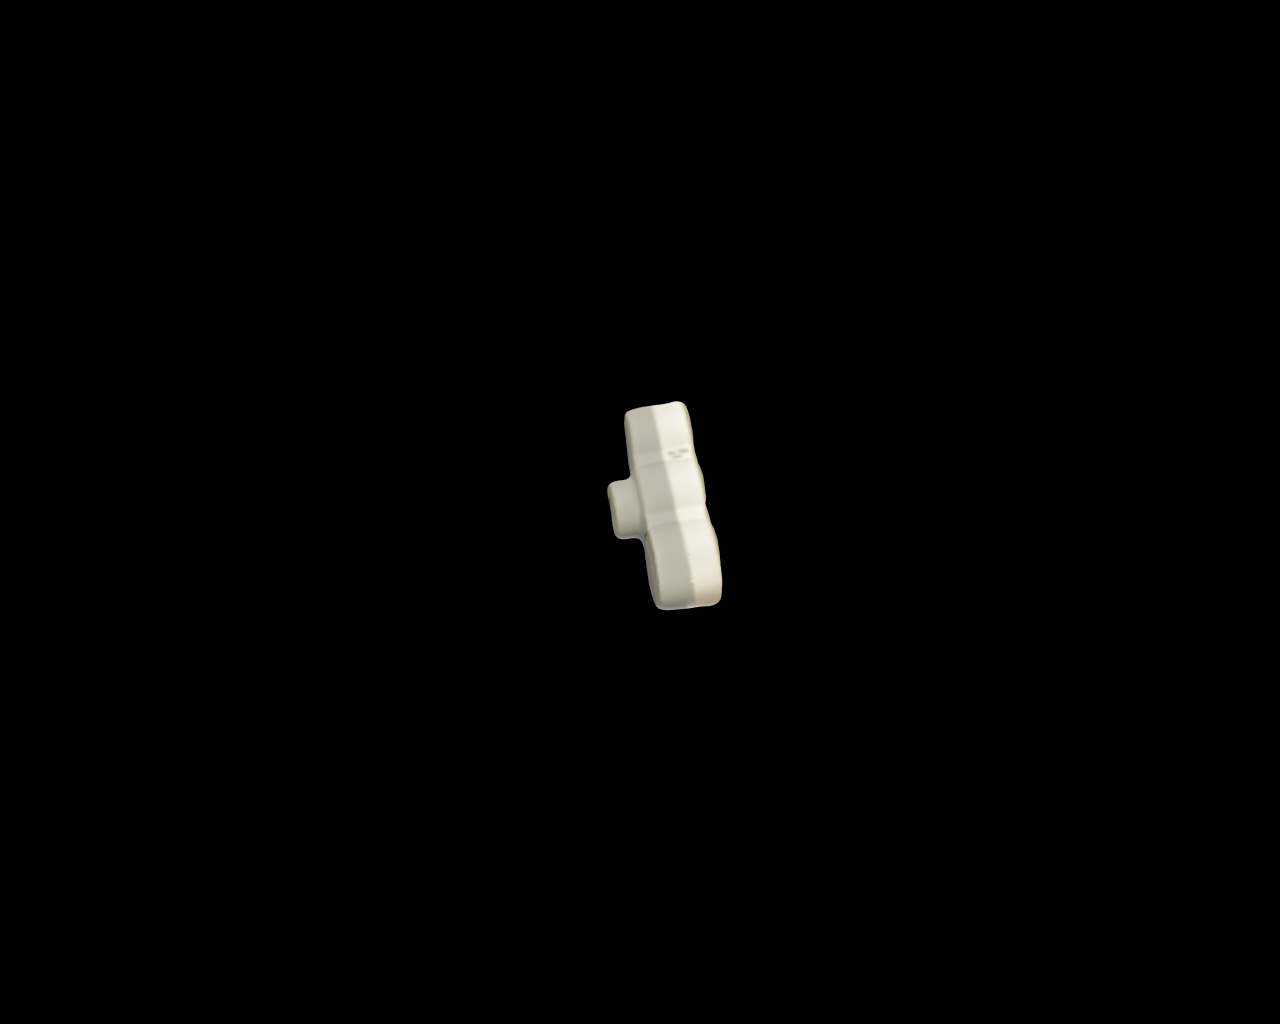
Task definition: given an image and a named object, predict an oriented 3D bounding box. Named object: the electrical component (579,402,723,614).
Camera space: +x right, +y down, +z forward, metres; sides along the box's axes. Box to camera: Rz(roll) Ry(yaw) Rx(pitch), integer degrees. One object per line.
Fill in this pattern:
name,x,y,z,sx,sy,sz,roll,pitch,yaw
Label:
electrical component,0.001,-0.003,0.650,0.074,0.138,0.052,-7,-32,-5
